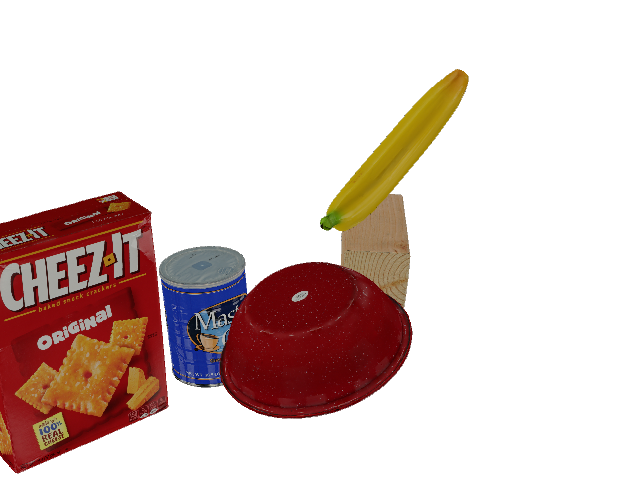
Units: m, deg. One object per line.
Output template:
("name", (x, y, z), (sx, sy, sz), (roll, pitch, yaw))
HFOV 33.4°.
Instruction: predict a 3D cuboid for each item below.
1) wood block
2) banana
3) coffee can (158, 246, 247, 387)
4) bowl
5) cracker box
("wood block", (0.077, 0.011, 1.547), (0.091, 0.090, 0.206), (4, 26, -1))
("banana", (0.067, -0.074, 0.979), (0.037, 0.197, 0.070), (41, -11, -5))
("coffee can", (-0.136, 0.091, 1.291), (0.103, 0.140, 0.103), (-3, 25, 1))
("bowl", (-0.010, 0.066, 0.856), (0.162, 0.055, 0.162), (-11, 34, 7))
("cracker box", (-0.228, 0.082, 0.969), (0.163, 0.214, 0.072), (-19, 30, -34))
